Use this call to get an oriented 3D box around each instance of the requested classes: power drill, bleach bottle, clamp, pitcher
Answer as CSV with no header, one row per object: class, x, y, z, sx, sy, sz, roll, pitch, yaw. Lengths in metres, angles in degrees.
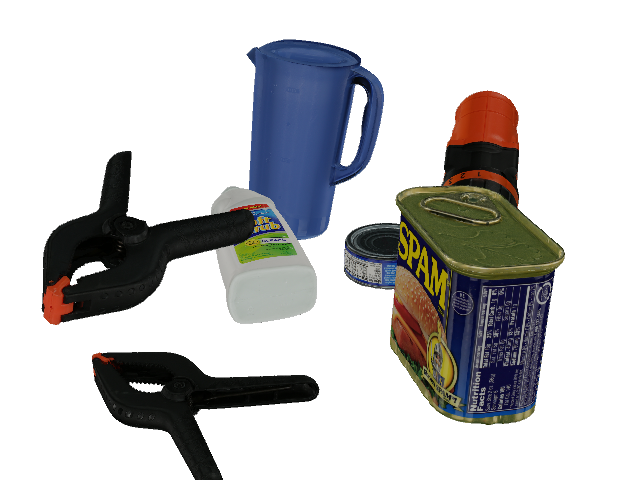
power drill,0.113,0.015,0.763,0.057,0.188,0.184,6,45,10
bleach bottle,-0.083,0.002,1.234,0.102,0.068,0.251,-7,29,-15
clamp,-0.138,-0.005,0.728,0.120,0.039,0.171,27,36,23
pitcher,-0.019,-0.126,1.361,0.144,0.243,0.149,-2,25,-22
clamp,-0.117,0.142,0.974,0.210,0.036,0.164,21,36,31

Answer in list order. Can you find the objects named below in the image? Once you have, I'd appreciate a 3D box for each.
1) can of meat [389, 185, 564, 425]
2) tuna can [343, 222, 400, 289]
can of meat,0.071,0.029,0.522,0.057,0.084,0.102,-4,24,-14
tuna can,0.066,0.014,1.047,0.086,0.034,0.086,0,25,0
